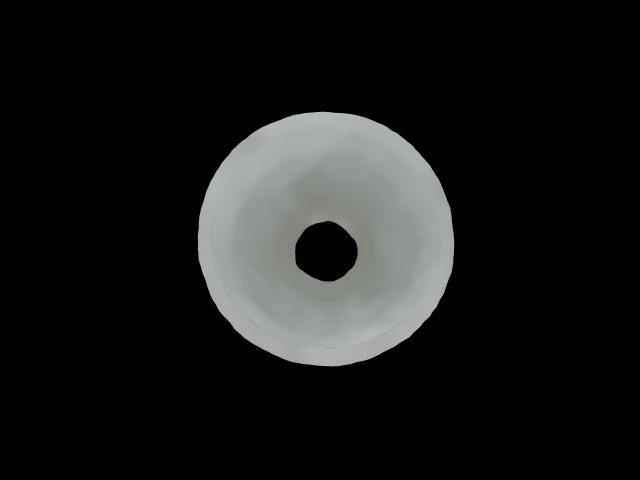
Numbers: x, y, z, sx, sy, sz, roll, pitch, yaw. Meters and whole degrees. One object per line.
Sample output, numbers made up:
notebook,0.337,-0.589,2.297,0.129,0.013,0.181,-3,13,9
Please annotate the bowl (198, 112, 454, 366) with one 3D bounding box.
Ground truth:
bowl,0.004,0.001,0.400,0.167,0.075,0.167,0,81,0
